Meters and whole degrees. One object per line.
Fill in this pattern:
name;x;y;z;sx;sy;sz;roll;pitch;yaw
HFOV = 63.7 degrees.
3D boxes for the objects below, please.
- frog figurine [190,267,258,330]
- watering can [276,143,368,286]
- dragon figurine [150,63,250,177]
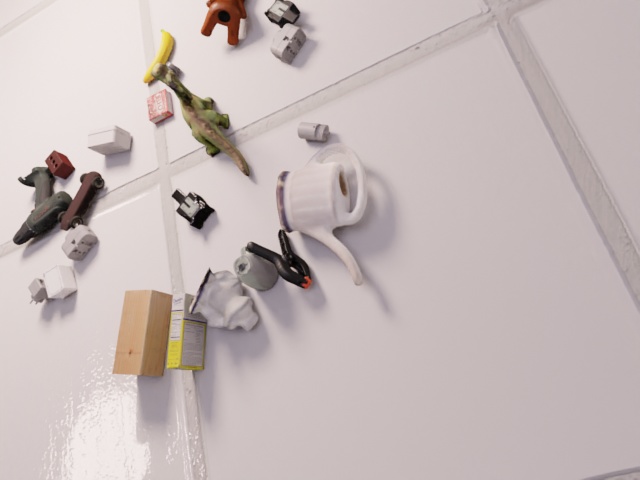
frog figurine;-0.221;0.151;1.245;0.159;0.121;0.140;25;64;-8
watering can;0.004;-0.060;1.196;0.223;0.103;0.353;-8;70;23
dragon figurine;-0.337;-0.344;1.374;0.122;0.239;0.416;-44;59;2
